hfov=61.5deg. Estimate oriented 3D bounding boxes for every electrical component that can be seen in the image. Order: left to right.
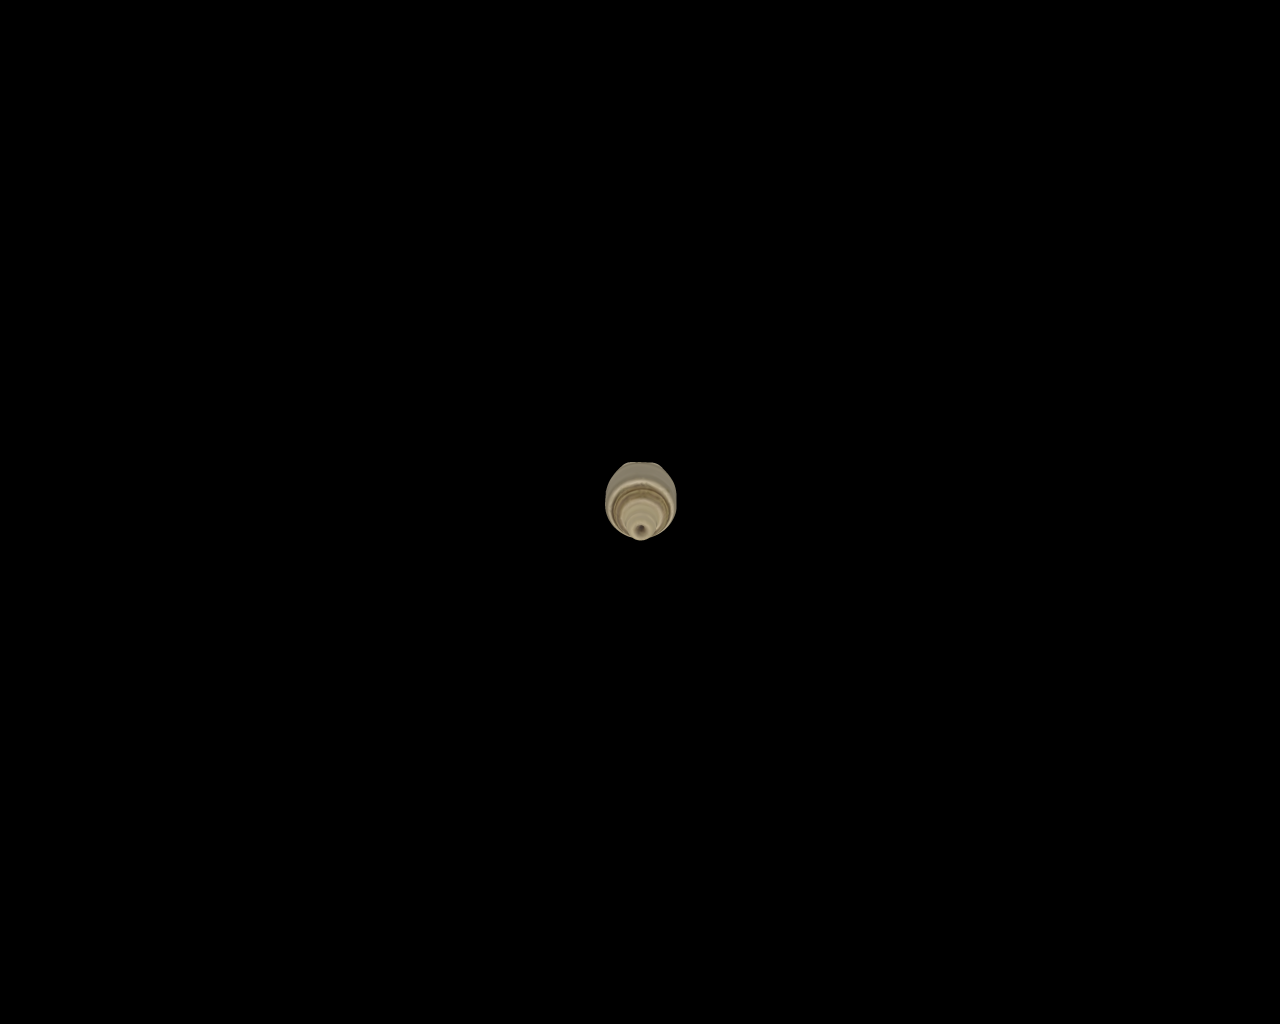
[{"bbox_3d":[0.001,-0.003,0.650,0.043,0.043,0.062,0,27,0],"label":"electrical component"}]
